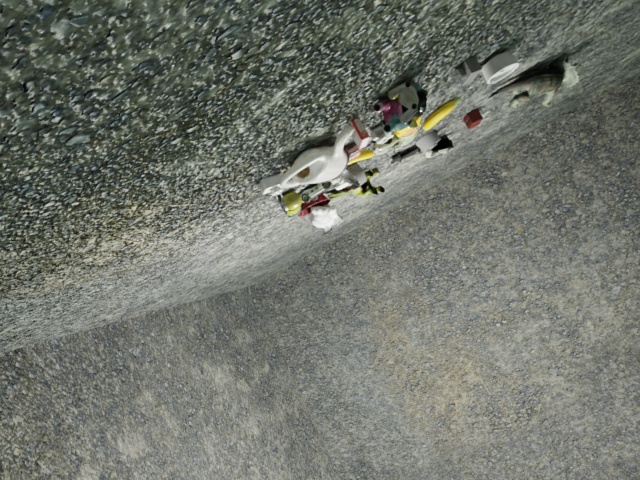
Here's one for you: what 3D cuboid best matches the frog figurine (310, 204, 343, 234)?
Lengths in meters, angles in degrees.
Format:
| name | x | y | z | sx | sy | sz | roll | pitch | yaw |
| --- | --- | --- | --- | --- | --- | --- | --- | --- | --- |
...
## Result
| name | x | y | z | sx | sy | sz | roll | pitch | yaw |
| --- | --- | --- | --- | --- | --- | --- | --- | --- | --- |
| frog figurine | 0.007 | -0.113 | 2.253 | 0.136 | 0.125 | 0.157 | -22 | -41 | 36 |

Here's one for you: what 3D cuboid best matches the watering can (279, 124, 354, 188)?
| name | x | y | z | sx | sy | sz | roll | pitch | yaw |
| --- | --- | --- | --- | --- | --- | --- | --- | --- | --- |
| watering can | 0.021 | -0.257 | 1.626 | 0.343 | 0.104 | 0.226 | -32 | -8 | 34 |

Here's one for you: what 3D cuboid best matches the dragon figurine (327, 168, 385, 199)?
| name | x | y | z | sx | sy | sz | roll | pitch | yaw |
| --- | --- | --- | --- | --- | --- | --- | --- | --- | --- |
| dragon figurine | 0.143 | -0.221 | 2.308 | 0.240 | 0.122 | 0.413 | -21 | -2 | 33 |
